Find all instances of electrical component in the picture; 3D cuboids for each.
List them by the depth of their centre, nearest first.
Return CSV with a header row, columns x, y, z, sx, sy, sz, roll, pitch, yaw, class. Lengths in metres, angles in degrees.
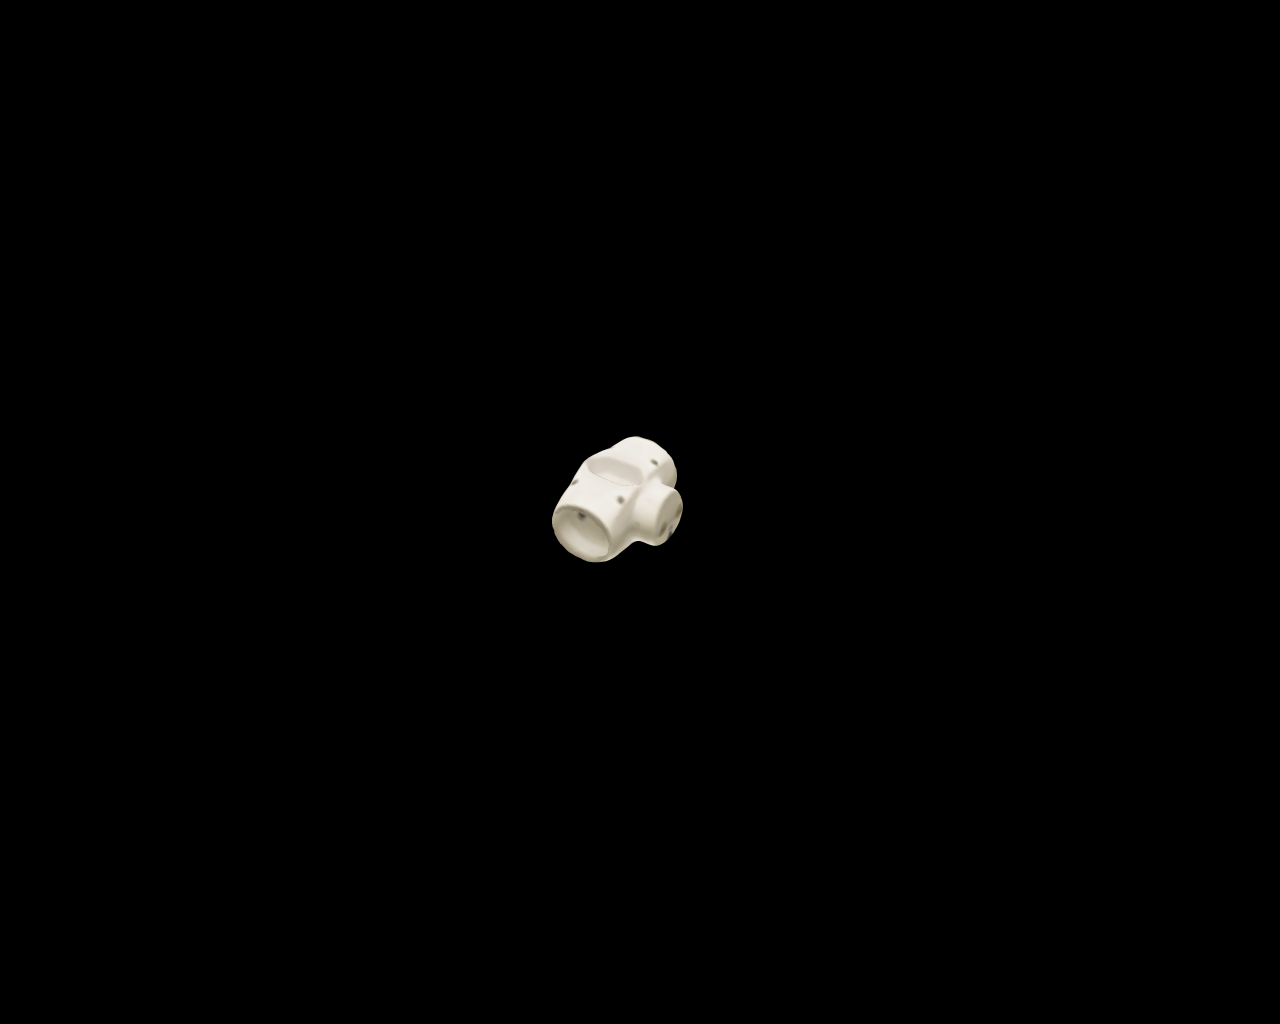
x,y,z,sx,sy,sz,roll,pitch,yaw,class
0.001,-0.003,0.650,0.079,0.043,0.077,22,45,23,electrical component
